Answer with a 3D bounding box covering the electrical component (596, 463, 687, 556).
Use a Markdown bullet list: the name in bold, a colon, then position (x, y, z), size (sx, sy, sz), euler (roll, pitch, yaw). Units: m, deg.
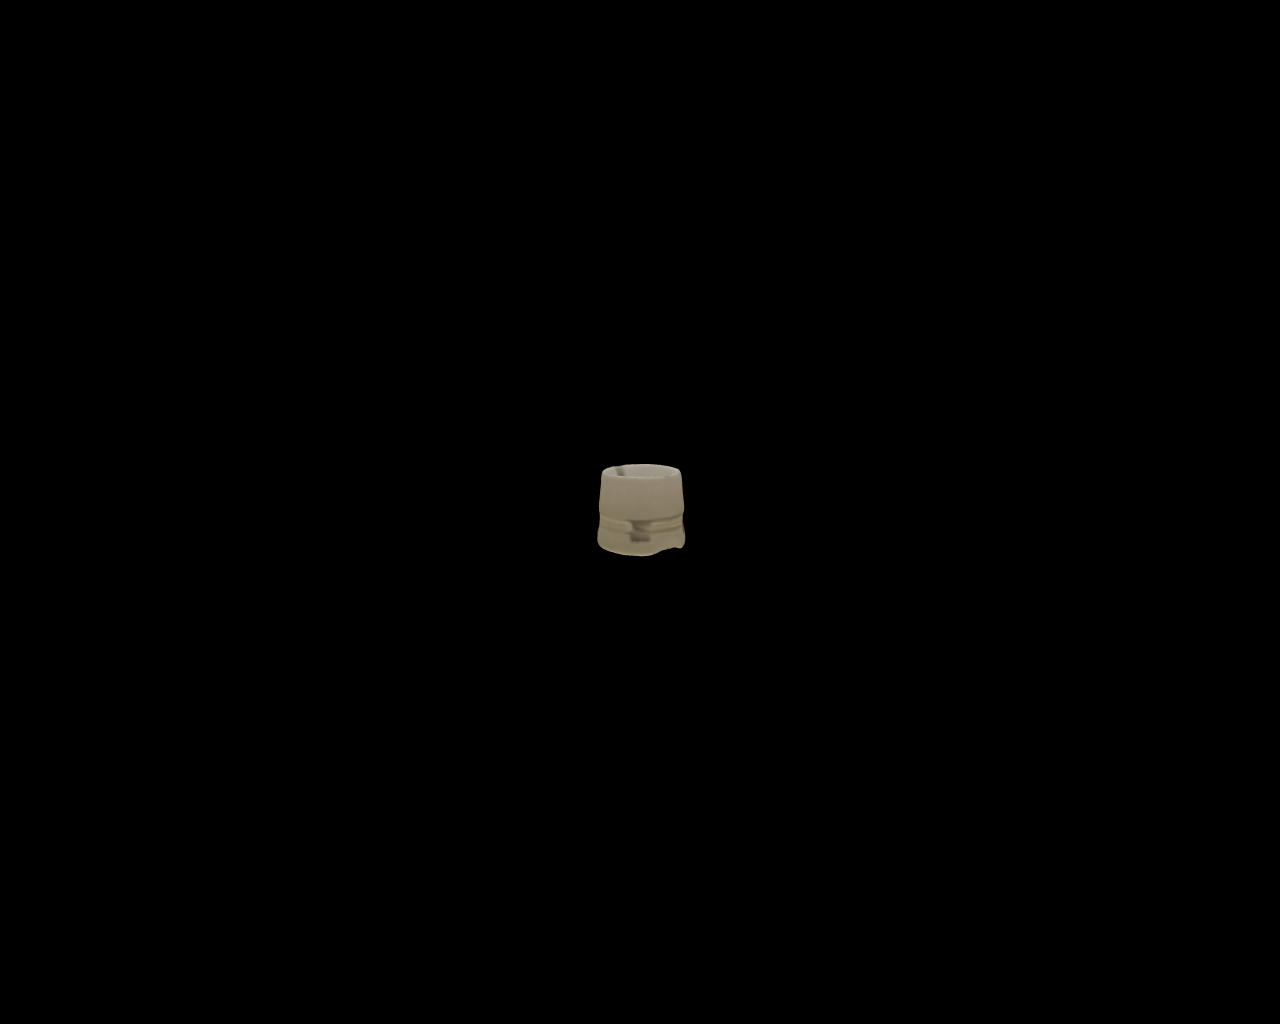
- **electrical component**: position (0.001, -0.003, 0.650), size (0.055, 0.047, 0.055), euler (0, 12, 0)
